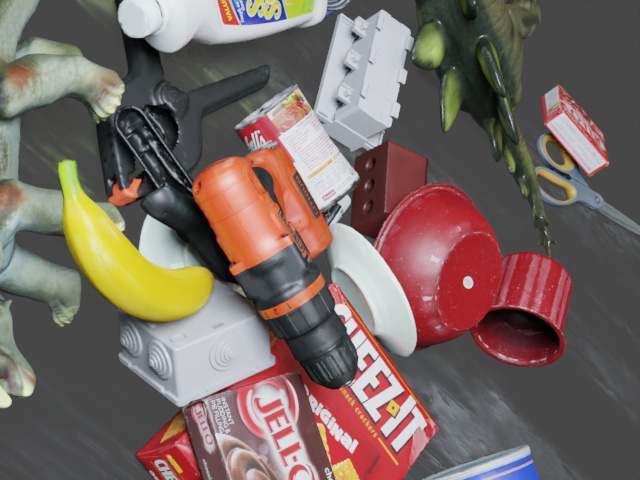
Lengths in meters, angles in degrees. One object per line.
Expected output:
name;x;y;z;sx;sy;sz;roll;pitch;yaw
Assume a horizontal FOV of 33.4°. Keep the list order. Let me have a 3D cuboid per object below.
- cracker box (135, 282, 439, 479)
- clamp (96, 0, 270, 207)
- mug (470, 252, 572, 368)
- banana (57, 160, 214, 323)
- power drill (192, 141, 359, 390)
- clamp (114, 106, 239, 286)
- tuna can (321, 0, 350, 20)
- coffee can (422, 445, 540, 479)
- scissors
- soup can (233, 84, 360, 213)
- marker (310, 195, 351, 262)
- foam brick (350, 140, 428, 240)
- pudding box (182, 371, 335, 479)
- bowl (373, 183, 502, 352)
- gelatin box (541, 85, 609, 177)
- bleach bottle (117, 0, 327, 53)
cracker box;-0.017;0.161;0.853;0.164;0.072;0.213;55;49;-10
clamp;-0.136;-0.122;0.881;0.164;0.036;0.209;40;52;-22
mug;0.206;0.074;1.064;0.117;0.093;0.081;69;34;-41
banana;-0.116;0.019;0.709;0.197;0.037;0.069;51;45;-59
power drill;-0.026;0.008;0.811;0.184;0.057;0.187;61;7;-13
clamp;-0.100;-0.027;0.819;0.171;0.039;0.120;53;13;-53
tuna can;-0.009;-0.256;1.033;0.086;0.034;0.086;14;66;-35
coffee can;0.157;0.262;0.932;0.102;0.103;0.140;-9;76;-41
scissors;0.311;-0.065;1.237;0.201;0.016;0.096;12;67;-36
soup can;-0.019;-0.077;0.939;0.102;0.069;0.068;54;50;-11
marker;-0.006;0.001;0.954;0.020;0.020;0.121;46;51;-17
foam brick;0.065;-0.043;1.006;0.051;0.053;0.078;21;61;-32
pudding box;-0.039;0.158;0.760;0.089;0.039;0.113;-11;80;-42
bowl;0.117;0.031;0.975;0.161;0.055;0.162;-14;111;-40
gelatin box;0.291;-0.125;1.216;0.089;0.030;0.073;44;28;-17
bleach bottle;-0.079;-0.202;0.884;0.250;0.068;0.102;-39;133;-53
